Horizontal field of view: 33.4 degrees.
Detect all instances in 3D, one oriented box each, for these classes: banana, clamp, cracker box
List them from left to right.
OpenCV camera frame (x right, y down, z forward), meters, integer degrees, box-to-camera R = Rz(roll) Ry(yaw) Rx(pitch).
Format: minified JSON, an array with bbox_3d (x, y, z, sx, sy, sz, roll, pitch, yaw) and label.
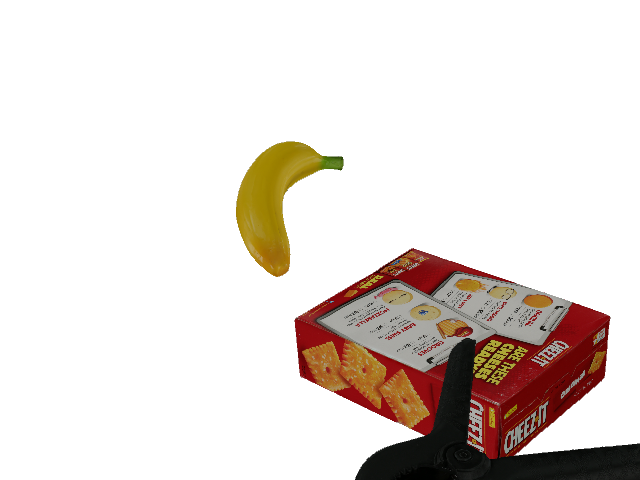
[{"bbox_3d":[-0.034,-0.038,0.883,0.070,0.037,0.197,12,34,10],"label":"banana"},{"bbox_3d":[0.110,0.092,0.910,0.214,0.072,0.163,20,36,40],"label":"cracker box"},{"bbox_3d":[0.083,0.137,0.656,0.209,0.036,0.165,-23,37,-28],"label":"clamp"}]
